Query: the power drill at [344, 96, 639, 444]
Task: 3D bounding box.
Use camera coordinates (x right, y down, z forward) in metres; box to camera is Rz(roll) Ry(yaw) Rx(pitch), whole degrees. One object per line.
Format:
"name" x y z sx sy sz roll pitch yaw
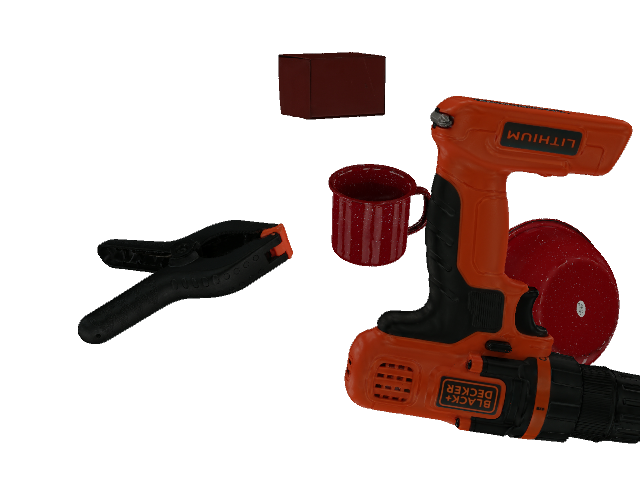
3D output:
"power drill" 0.117 0.020 0.595 0.184 0.188 0.057 9 9 -5

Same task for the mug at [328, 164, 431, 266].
"mug" 0.065 -0.027 1.143 0.117 0.081 0.093 -9 31 -19

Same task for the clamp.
"clamp" -0.109 0.028 0.825 0.172 0.039 0.120 -12 39 16

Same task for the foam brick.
"foam brick" 0.010 -0.132 0.904 0.078 0.051 0.053 -7 16 -30

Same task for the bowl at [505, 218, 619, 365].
"bowl" 0.221 0.061 0.985 0.161 0.162 0.055 0 2 -26
